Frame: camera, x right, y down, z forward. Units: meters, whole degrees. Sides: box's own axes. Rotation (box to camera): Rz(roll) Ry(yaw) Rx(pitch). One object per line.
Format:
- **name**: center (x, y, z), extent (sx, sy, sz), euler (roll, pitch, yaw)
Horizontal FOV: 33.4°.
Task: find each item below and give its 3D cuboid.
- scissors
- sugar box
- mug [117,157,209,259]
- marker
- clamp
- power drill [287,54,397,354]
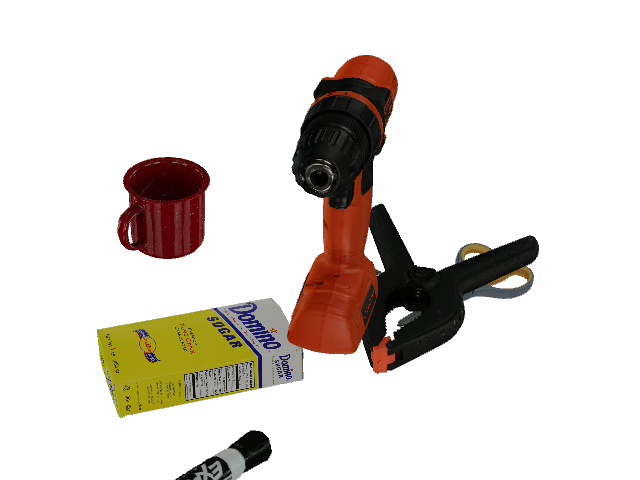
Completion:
- **scissors**: center (0.141, 0.044, 1.149), extent (0.201, 0.016, 0.096), euler (-10, 40, -30)
- **sugar box**: center (-0.113, 0.106, 0.997), extent (0.176, 0.048, 0.093), euler (-12, 33, -16)
- **mug**: center (-0.175, -0.028, 1.167), extent (0.093, 0.081, 0.117), euler (25, 40, 26)
- **marker**: center (-0.063, 0.126, 0.545), extent (0.020, 0.020, 0.120), euler (0, 13, 33)
- **clamp**: center (0.081, 0.037, 0.943), extent (0.165, 0.036, 0.209), euler (17, 41, 26)
- **power drill**: center (0.014, -0.018, 0.735), extent (0.057, 0.188, 0.184), euler (11, 29, 9)
